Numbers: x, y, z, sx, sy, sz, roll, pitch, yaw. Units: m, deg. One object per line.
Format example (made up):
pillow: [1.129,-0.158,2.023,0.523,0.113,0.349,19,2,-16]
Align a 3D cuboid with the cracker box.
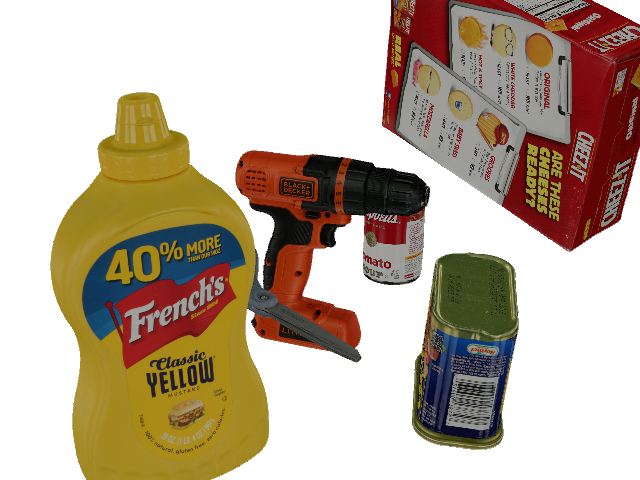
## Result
cracker box: [0.145,-0.118,0.818,0.072,0.164,0.214,-27,48,-30]

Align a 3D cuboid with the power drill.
power drill: [0.007,0.010,1.017,0.184,0.188,0.057,9,20,16]

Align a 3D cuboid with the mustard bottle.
mustard bottle: [-0.077,0.025,0.509,0.096,0.192,0.058,-12,24,-22]

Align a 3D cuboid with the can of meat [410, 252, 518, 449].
can of meat: [0.092,0.066,0.673,0.057,0.084,0.102,7,29,4]

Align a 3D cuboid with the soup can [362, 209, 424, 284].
soup can: [0.082,-0.010,1.197,0.068,0.102,0.068,1,24,-1]

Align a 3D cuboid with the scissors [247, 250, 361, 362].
scissors: [-0.039,0.037,0.816,0.202,0.016,0.096,17,32,24]
